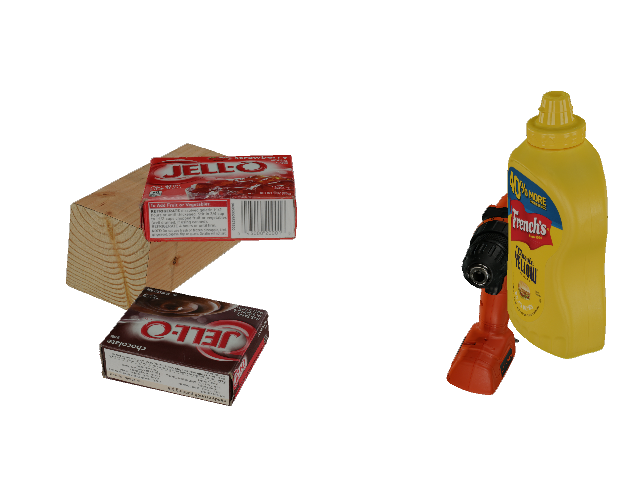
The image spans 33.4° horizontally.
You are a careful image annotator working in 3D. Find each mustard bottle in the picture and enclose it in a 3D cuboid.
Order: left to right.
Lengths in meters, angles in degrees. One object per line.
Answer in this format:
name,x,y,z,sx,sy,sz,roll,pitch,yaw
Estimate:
mustard bottle,0.171,-0.016,0.779,0.058,0.192,0.096,-12,27,-13

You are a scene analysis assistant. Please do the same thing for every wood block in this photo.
wood block,-0.156,-0.018,1.077,0.090,0.091,0.205,20,28,18

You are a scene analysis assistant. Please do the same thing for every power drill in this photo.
power drill,0.172,0.058,1.070,0.057,0.188,0.184,17,29,19

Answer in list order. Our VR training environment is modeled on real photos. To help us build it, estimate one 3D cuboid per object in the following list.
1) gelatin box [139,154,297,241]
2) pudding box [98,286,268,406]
gelatin box,-0.060,-0.027,0.634,0.089,0.030,0.073,-1,23,-3
pudding box,-0.108,0.084,0.862,0.113,0.039,0.090,8,30,13
